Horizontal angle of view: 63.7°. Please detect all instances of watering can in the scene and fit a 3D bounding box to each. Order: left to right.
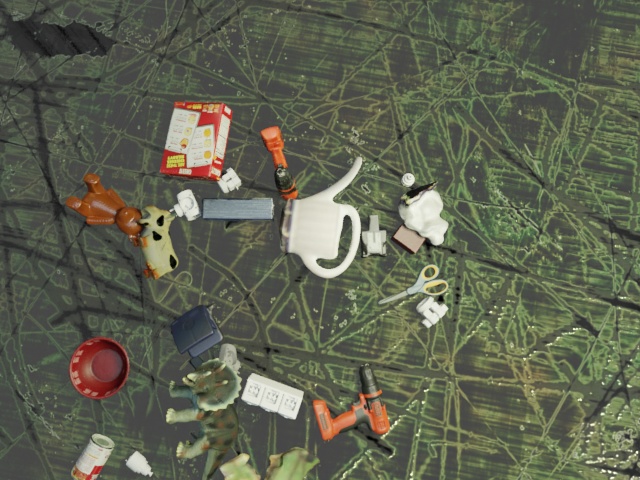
[{"bbox_3d":[0.004,-0.072,1.431,0.224,0.350,0.103,7,-8,2],"label":"watering can"}]

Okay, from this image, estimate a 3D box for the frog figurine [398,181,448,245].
[{"bbox_3d":[0.295,-0.066,1.435,0.122,0.158,0.140,-9,23,46],"label":"frog figurine"}]

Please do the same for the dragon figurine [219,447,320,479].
[{"bbox_3d":[-0.070,0.669,1.329,0.410,0.246,0.121,18,-16,-3],"label":"dragon figurine"}]
